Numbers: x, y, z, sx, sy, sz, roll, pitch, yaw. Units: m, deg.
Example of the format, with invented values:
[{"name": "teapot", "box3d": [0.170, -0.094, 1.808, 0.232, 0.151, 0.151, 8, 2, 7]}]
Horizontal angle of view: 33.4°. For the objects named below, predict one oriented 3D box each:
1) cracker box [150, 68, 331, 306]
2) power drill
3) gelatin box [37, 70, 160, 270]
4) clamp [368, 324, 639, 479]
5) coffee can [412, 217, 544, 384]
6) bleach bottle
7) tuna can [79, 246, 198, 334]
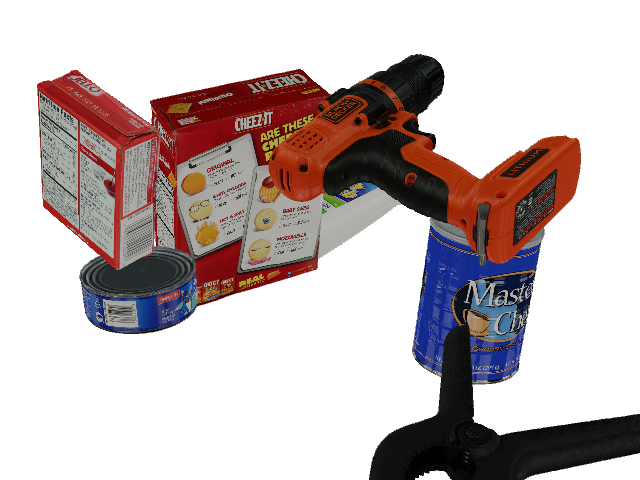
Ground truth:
[{"name": "cracker box", "box3d": [-0.081, -0.050, 1.055, 0.164, 0.214, 0.072, -16, 41, -25]}, {"name": "power drill", "box3d": [0.084, -0.065, 0.758, 0.188, 0.057, 0.184, 23, 48, 34]}, {"name": "gelatin box", "box3d": [-0.124, -0.040, 0.597, 0.073, 0.089, 0.030, 36, 45, 28]}, {"name": "clamp", "box3d": [0.093, 0.130, 0.688, 0.209, 0.036, 0.165, -26, 39, -33]}, {"name": "coffee can", "box3d": [0.143, 0.046, 0.985, 0.103, 0.140, 0.103, 5, 23, -2]}, {"name": "bleach bottle", "box3d": [0.029, -0.052, 1.341, 0.103, 0.068, 0.250, 27, 43, 35]}, {"name": "tuna can", "box3d": [-0.134, 0.036, 0.795, 0.086, 0.034, 0.086, -2, 23, 1]}]
